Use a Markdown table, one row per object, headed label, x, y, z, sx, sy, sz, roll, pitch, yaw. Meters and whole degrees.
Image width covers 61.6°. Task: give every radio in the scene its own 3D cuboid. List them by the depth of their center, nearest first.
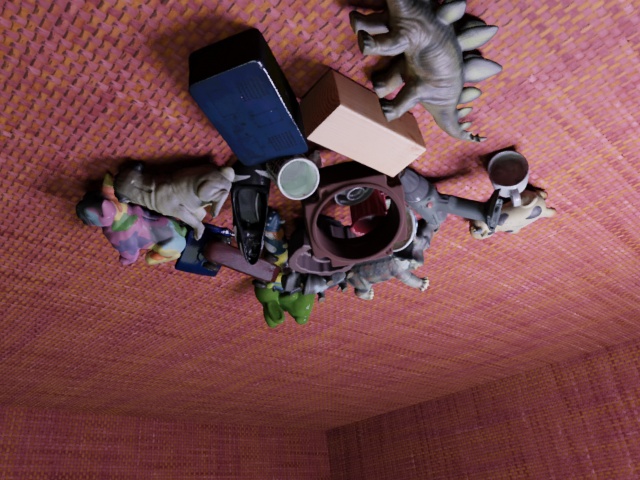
| label | x | y | z | sx | sy | sz | roll | pitch | yaw |
| --- | --- | --- | --- | --- | --- | --- | --- | --- | --- |
| radio | -0.113 | -0.222 | 0.890 | 0.131 | 0.073 | 0.229 | -13 | 148 | 13 |

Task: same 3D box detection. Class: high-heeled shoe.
| label | x | y | z | sx | sy | sz | roll | pitch | yaw |
| --- | --- | --- | --- | --- | --- | --- | --- | --- | --- |
| high-heeled shoe | -0.141 | -0.058 | 1.096 | 0.086 | 0.145 | 0.248 | -2 | 152 | -10 |

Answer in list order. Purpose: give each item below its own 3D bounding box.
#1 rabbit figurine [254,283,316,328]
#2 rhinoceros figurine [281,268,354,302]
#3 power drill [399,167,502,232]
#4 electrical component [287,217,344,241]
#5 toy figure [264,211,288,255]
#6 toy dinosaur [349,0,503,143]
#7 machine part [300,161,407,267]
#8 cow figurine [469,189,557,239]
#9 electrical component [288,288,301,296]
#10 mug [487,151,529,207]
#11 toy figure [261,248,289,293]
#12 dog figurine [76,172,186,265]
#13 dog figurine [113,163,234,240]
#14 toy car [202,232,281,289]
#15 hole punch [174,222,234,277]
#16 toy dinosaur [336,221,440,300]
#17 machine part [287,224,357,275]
| label | x | y | z | sx | sy | sz | roll | pitch | yaw |
| --- | --- | --- | --- | --- | --- | --- | --- | --- | --- |
| rabbit figurine | -0.111 | 0.170 | 1.527 | 0.170 | 0.159 | 0.121 | 18 | 155 | -11 |
| rhinoceros figurine | -0.007 | 0.093 | 1.355 | 0.190 | 0.112 | 0.073 | -12 | 136 | -33 |
| power drill | 0.276 | -0.083 | 1.144 | 0.208 | 0.086 | 0.231 | 7 | 164 | 25 |
| electrical component | -0.003 | -0.004 | 1.309 | 0.115 | 0.058 | 0.134 | 10 | 146 | -31 |
| toy figure | -0.107 | -0.015 | 1.263 | 0.064 | 0.058 | 0.154 | 2 | 152 | 6 |
| toy dinosaur | 0.178 | -0.266 | 0.843 | 0.199 | 0.105 | 0.470 | -18 | 153 | 13 |
| machine part | 0.068 | -0.052 | 1.078 | 0.201 | 0.087 | 0.200 | -12 | 125 | -3 |
| cow figurine | 0.442 | -0.056 | 1.284 | 0.127 | 0.085 | 0.195 | 12 | 149 | -40 |
| electrical component | -0.041 | 0.106 | 1.461 | 0.119 | 0.048 | 0.074 | -25 | 158 | -21 |
| mug | 0.408 | -0.123 | 1.144 | 0.081 | 0.109 | 0.107 | -23 | 160 | 15 |
| toy figure | -0.112 | 0.077 | 1.408 | 0.089 | 0.082 | 0.180 | -2 | 153 | -9 |
| dog figurine | -0.389 | -0.043 | 1.115 | 0.192 | 0.108 | 0.219 | -4 | 148 | -3 |
| dog figurine | -0.282 | -0.113 | 1.036 | 0.190 | 0.121 | 0.172 | 31 | 102 | -24 |
| toy car | -0.184 | 0.051 | 1.264 | 0.202 | 0.089 | 0.053 | 23 | 174 | -35 |
| hole punch | -0.278 | 0.021 | 1.271 | 0.142 | 0.092 | 0.116 | 16 | 140 | -29 |
| toy dinosaur | 0.144 | 0.068 | 1.418 | 0.405 | 0.131 | 0.192 | -23 | 134 | 35 |
| machine part | 0.010 | 0.024 | 1.247 | 0.179 | 0.056 | 0.179 | -4 | 151 | -2 |
